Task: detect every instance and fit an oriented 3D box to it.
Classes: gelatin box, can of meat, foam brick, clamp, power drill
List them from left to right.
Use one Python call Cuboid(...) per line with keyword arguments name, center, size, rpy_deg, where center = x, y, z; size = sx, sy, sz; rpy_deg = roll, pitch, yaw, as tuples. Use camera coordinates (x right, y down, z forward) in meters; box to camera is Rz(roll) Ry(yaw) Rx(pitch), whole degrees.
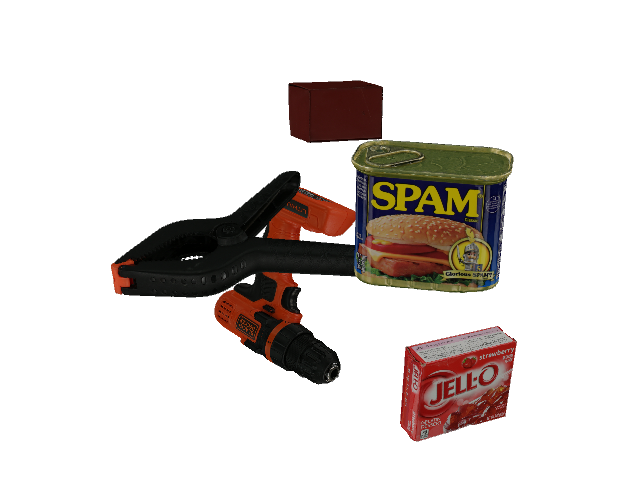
Cuboid(name="clamp", center=(-0.075, 0.000, 0.901), size=(0.209, 0.036, 0.165), rpy_deg=(-12, 33, -15))
Cuboid(name="power drill", center=(-0.027, 0.044, 1.158), size=(0.185, 0.188, 0.057), rpy_deg=(27, 11, 38))
Cuboid(name="foam brick", center=(0.014, -0.123, 1.014), size=(0.078, 0.051, 0.053), rpy_deg=(-5, 16, -22))
Cuboid(name="can of meat", center=(0.071, -0.015, 0.699), size=(0.102, 0.084, 0.057), rpy_deg=(5, 24, 11))
Cuboid(name="gelatin box", center=(0.108, 0.113, 0.842), size=(0.089, 0.073, 0.030), rpy_deg=(-10, 30, -24))
